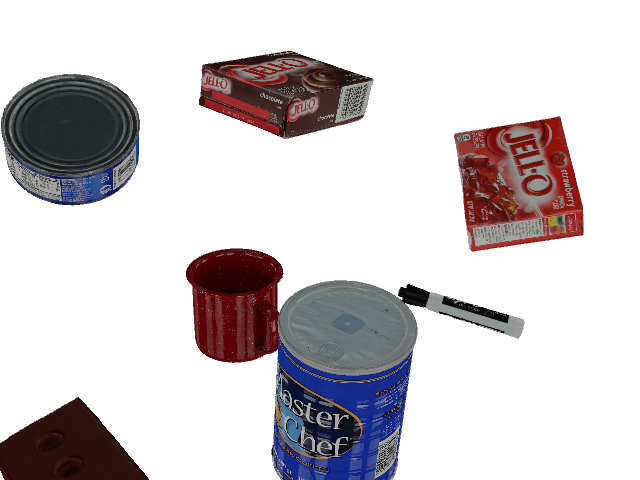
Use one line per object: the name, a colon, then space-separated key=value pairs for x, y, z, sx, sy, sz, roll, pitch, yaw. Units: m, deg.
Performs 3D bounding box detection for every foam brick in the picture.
foam brick: x=-0.118 y=0.128 z=0.528 sx=0.052 sy=0.051 sz=0.078 roll=-30 pitch=42 yaw=-25

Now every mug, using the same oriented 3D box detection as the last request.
mug: x=-0.075 y=0.069 z=1.030 sx=0.093 sy=0.081 sz=0.117 roll=-22 pitch=35 yaw=-36

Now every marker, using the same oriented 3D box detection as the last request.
marker: x=0.132 y=0.066 z=1.009 sx=0.121 sy=0.020 sz=0.020 roll=17 pitch=1 yaw=4

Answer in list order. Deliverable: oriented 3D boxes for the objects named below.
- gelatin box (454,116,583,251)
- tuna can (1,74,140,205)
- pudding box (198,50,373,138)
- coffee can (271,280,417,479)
gelatin box: x=0.129 y=-0.039 z=0.701 sx=0.073 sy=0.089 sz=0.030 roll=-8 pitch=-42 yaw=9
tuna can: x=-0.159 y=-0.064 z=0.684 sx=0.086 sy=0.086 sz=0.034 roll=0 pitch=-36 yaw=-10
pudding box: x=-0.027 y=-0.118 z=0.847 sx=0.090 sy=0.039 sz=0.113 roll=25 pitch=26 yaw=30
coffee can: x=0.016 y=0.116 z=0.819 sx=0.103 sy=0.140 sz=0.103 roll=3 pitch=35 yaw=-2
